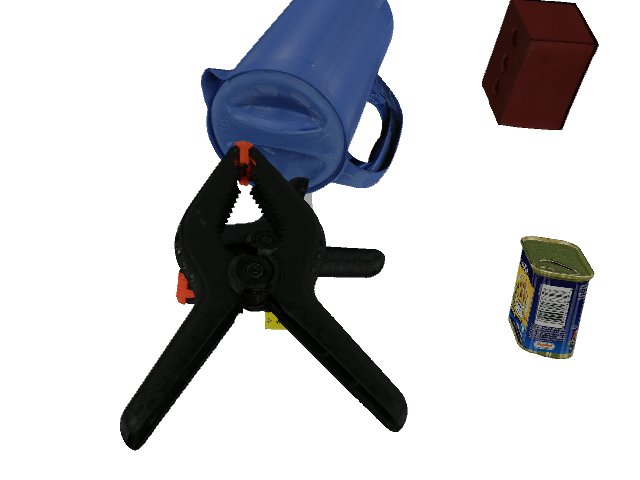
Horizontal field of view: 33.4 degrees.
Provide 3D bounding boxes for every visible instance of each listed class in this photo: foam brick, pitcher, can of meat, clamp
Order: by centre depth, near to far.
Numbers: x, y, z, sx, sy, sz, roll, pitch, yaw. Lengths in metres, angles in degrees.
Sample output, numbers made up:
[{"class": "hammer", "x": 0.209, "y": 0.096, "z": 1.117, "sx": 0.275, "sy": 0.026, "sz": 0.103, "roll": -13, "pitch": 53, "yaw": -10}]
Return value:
[{"class": "clamp", "x": -0.031, "y": 0.032, "z": 0.657, "sx": 0.164, "sy": 0.210, "sz": 0.036, "roll": 4, "pitch": -32, "yaw": -5}, {"class": "foam brick", "x": 0.154, "y": -0.125, "z": 0.760, "sx": 0.051, "sy": 0.053, "sz": 0.078, "roll": 1, "pitch": -45, "yaw": -13}, {"class": "clamp", "x": -0.046, "y": 0.003, "z": 0.870, "sx": 0.171, "sy": 0.039, "sz": 0.120, "roll": -13, "pitch": 43, "yaw": -27}, {"class": "can of meat", "x": 0.213, "y": 0.053, "z": 0.998, "sx": 0.057, "sy": 0.084, "sz": 0.102, "roll": 8, "pitch": 18, "yaw": 0}, {"class": "pitcher", "x": 0.002, "y": -0.157, "z": 1.033, "sx": 0.145, "sy": 0.149, "sz": 0.242, "roll": -4, "pitch": 36, "yaw": 25}]

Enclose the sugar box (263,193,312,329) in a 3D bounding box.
[{"class": "sugar box", "x": -0.037, "y": 0.005, "z": 1.218, "sx": 0.048, "sy": 0.176, "sz": 0.093, "roll": 1, "pitch": 17, "yaw": 10}]
